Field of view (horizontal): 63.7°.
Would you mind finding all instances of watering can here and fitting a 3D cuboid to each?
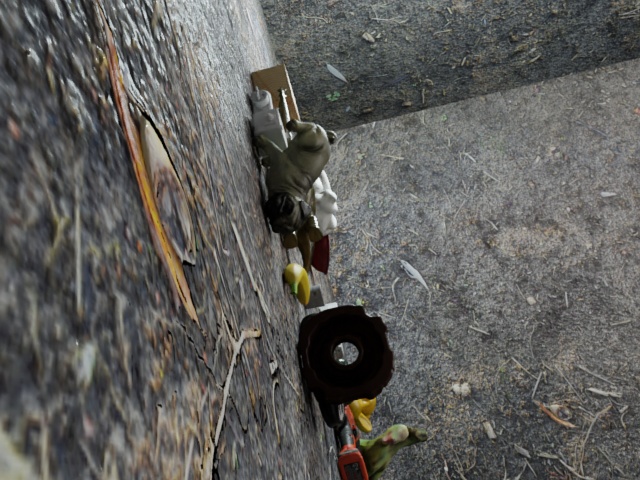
[{"bbox_3d":[-0.017,-0.128,1.882,0.229,0.104,0.339,-125,-153,-43],"label":"watering can"}]

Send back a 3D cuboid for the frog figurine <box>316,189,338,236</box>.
[{"bbox_3d":[0.005,-0.086,1.705,0.136,0.157,0.125,44,44,-12],"label":"frog figurine"}]

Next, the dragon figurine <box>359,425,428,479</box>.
[{"bbox_3d":[0.196,0.607,1.461,0.401,0.243,0.125,71,1,-55],"label":"dragon figurine"}]
